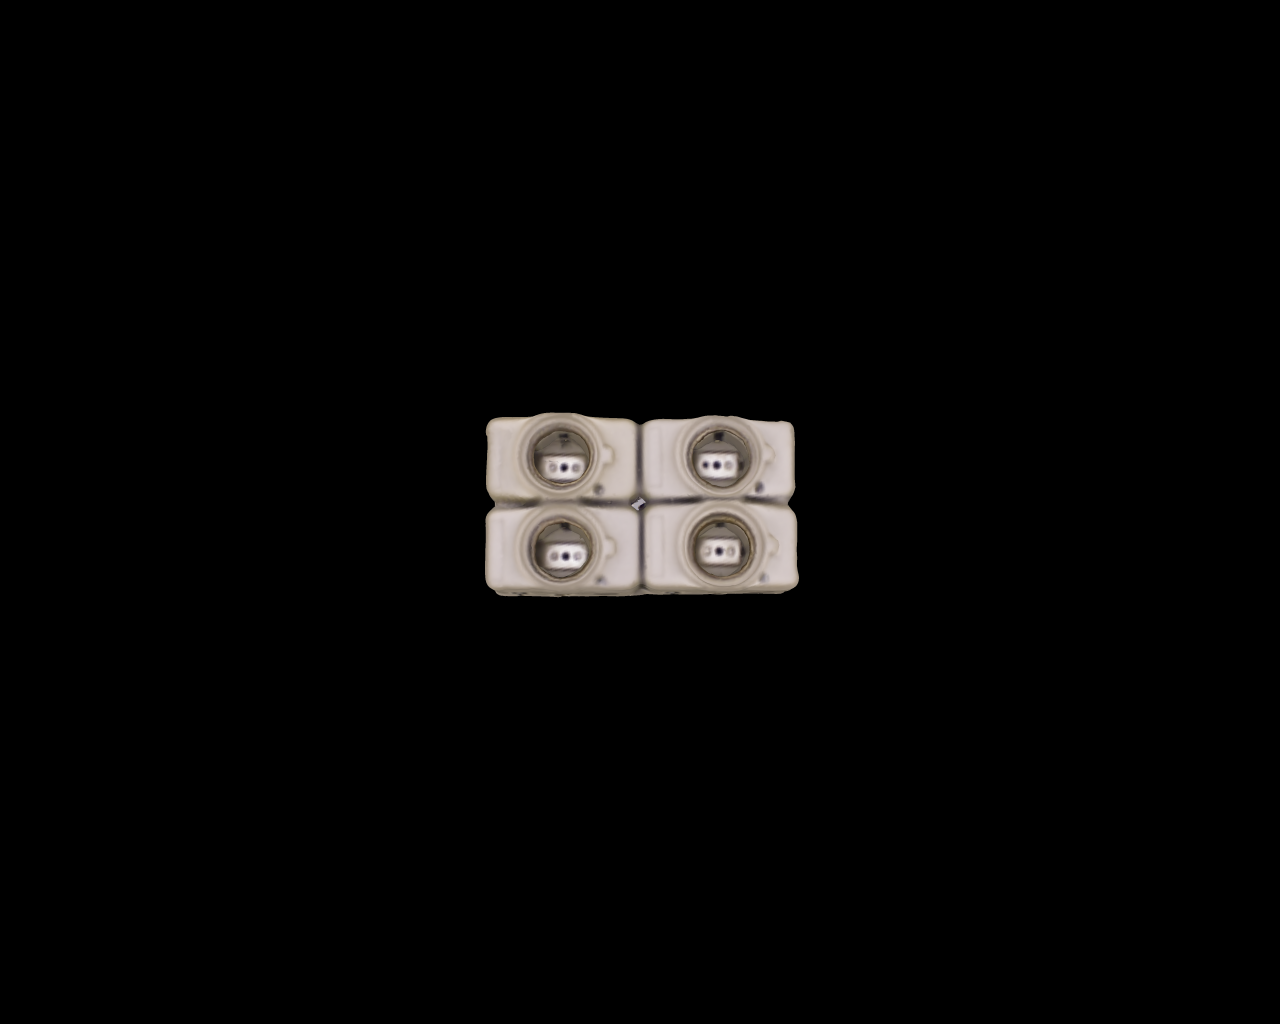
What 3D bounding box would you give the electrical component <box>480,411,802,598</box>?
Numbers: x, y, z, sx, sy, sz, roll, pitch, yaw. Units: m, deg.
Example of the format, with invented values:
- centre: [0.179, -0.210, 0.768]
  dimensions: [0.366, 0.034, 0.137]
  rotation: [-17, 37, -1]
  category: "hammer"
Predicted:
- centre: [0.001, -0.003, 0.650]
  dimensions: [0.186, 0.105, 0.060]
  rotation: [0, -9, 0]
  category: "electrical component"
